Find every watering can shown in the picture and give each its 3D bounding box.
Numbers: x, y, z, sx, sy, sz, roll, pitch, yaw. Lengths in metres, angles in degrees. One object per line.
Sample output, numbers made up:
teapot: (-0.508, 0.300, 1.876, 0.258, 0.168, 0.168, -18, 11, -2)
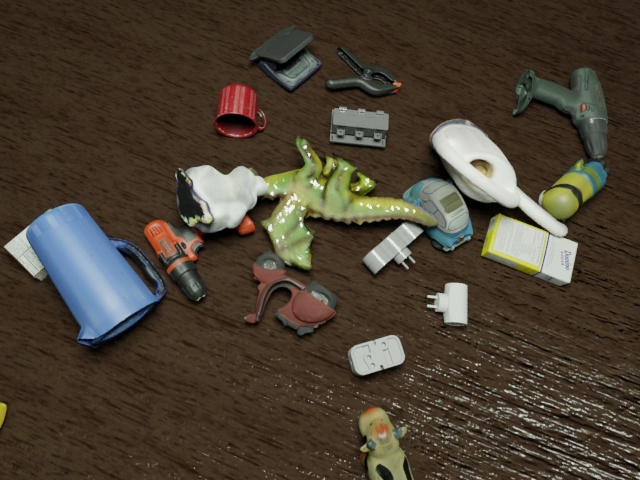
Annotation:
watering can: (0.349, -0.131, 1.052, 0.345, 0.102, 0.230, 27, 29, -25)

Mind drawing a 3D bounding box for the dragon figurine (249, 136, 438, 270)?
dragon figurine: (0.003, -0.052, 1.031, 0.412, 0.243, 0.121, 32, -3, 13)

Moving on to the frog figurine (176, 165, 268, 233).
frog figurine: (-0.185, -0.087, 0.975, 0.139, 0.120, 0.161, 43, 41, 23)
